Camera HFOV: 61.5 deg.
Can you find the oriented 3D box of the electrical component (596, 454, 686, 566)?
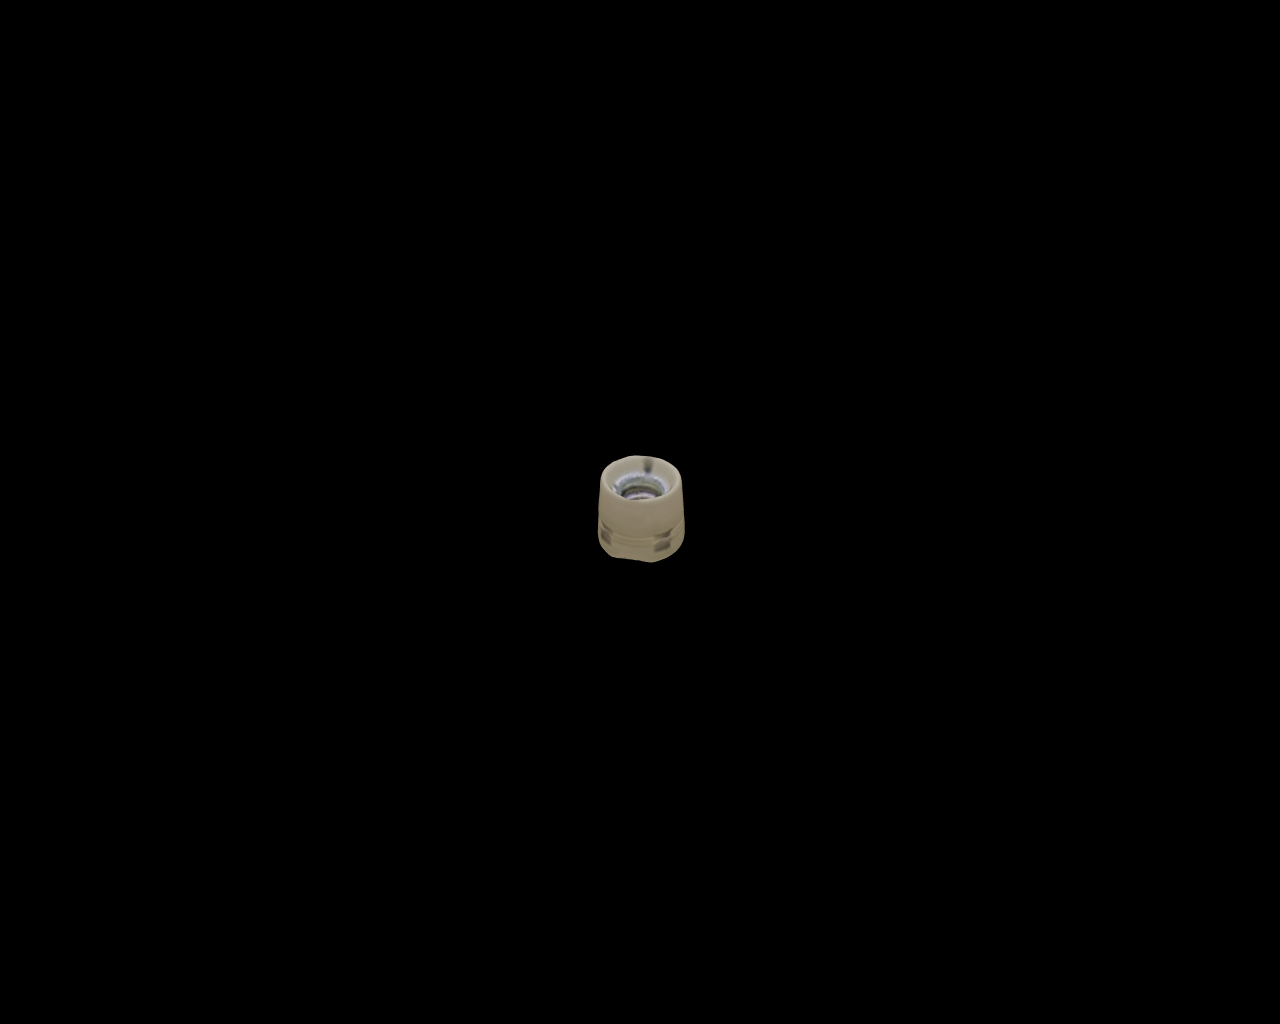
[{"bbox_3d":[0.001,-0.003,0.650,0.055,0.047,0.055,0,38,0],"label":"electrical component"}]
